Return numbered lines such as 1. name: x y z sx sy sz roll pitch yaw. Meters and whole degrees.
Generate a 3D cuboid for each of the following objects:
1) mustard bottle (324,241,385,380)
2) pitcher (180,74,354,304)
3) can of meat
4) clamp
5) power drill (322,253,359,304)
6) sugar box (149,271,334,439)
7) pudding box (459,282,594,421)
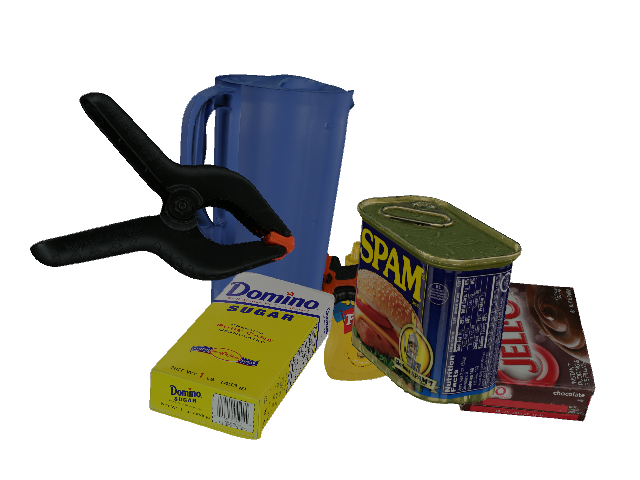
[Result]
1. mustard bottle: 0.053 0.093 1.438 0.096 0.192 0.058 -3 21 -8
2. pitcher: -0.054 -0.039 1.038 0.149 0.243 0.145 7 13 5
3. can of meat: 0.058 0.030 0.579 0.057 0.084 0.102 -5 22 -25
4. clamp: -0.100 -0.030 0.716 0.171 0.120 0.039 10 -8 -19
5. power drill: 0.048 0.060 1.229 0.188 0.057 0.184 0 28 8
6. sugar box: -0.060 0.088 0.878 0.093 0.048 0.176 14 31 14
7. pudding box: 0.145 0.078 0.781 0.090 0.039 0.113 5 35 -1
